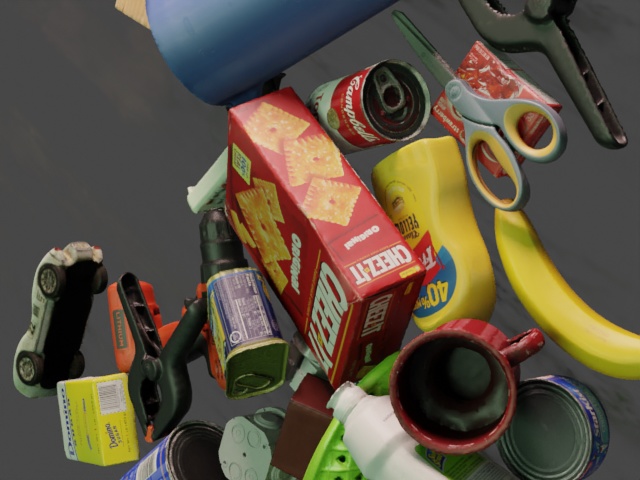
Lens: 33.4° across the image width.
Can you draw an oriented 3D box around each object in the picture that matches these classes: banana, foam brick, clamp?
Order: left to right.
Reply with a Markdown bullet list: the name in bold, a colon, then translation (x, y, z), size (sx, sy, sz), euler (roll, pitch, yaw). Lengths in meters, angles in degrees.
- **clamp**: translation (-0.152, 0.120, 1.058), size (0.120, 0.039, 0.171), euler (6, 105, 44)
- **foam brick**: translation (-0.005, 0.170, 0.958), size (0.051, 0.053, 0.078), euler (21, 117, 8)
- **clamp**: translation (0.185, -0.187, 0.812), size (0.210, 0.036, 0.165), euler (40, 116, 33)
- **banana**: translation (0.194, 0.047, 0.814), size (0.198, 0.037, 0.070), euler (42, 103, 33)

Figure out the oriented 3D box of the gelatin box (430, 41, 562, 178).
- **gelatin box**: translation (0.140, -0.105, 0.860), size (0.089, 0.030, 0.073), euler (51, 123, 29)

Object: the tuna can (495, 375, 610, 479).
- **tuna can**: translation (0.180, 0.148, 0.829), size (0.086, 0.033, 0.086), euler (2, 92, 42)

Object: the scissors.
- **scissors**: translation (0.127, -0.120, 0.839), size (0.096, 0.016, 0.202), euler (-33, 72, 37)

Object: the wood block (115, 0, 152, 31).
- **wood block**: translation (-0.117, -0.307, 1.049), size (0.091, 0.090, 0.206), euler (36, 115, 37)

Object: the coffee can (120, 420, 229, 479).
- **coffee can**: translation (-0.149, 0.262, 1.088), size (0.141, 0.102, 0.103), euler (-44, 63, 34)

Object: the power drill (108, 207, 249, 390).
- **power drill**: translation (-0.142, 0.068, 1.105), size (0.188, 0.057, 0.184), euler (-11, 85, 42)

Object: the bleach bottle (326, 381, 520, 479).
- **bleach bottle**: translation (0.111, 0.195, 0.809), size (0.251, 0.102, 0.068), euler (39, 113, 19)

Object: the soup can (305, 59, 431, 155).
- **soup can**: translation (0.038, -0.111, 0.911), size (0.102, 0.068, 0.068), euler (-6, 87, 61)

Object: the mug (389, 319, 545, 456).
- **mug**: translation (0.115, 0.099, 0.797), size (0.117, 0.081, 0.093), euler (-35, 85, 18)

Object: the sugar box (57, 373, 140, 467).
- **sugar box**: translation (-0.249, 0.198, 1.178), size (0.177, 0.048, 0.093), euler (-18, 79, 61)

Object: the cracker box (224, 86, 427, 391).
- **cracker box**: translation (-0.006, 0.001, 0.922), size (0.214, 0.072, 0.164), euler (56, 157, 26)

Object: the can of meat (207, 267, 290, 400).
- **can of meat**: translation (-0.068, 0.084, 0.970), size (0.102, 0.057, 0.084), euler (98, 156, -57)

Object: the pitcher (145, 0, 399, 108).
- **pitcher**: translation (-0.026, -0.231, 0.914), size (0.243, 0.149, 0.145), euler (-24, 58, 26)

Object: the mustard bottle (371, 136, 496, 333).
- **mustard bottle**: translation (0.100, 0.018, 0.879), size (0.096, 0.058, 0.191), euler (-31, 71, 57)

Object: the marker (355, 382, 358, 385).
- **marker**: translation (0.018, 0.160, 0.988), size (0.020, 0.020, 0.121), euler (51, 123, 29)
